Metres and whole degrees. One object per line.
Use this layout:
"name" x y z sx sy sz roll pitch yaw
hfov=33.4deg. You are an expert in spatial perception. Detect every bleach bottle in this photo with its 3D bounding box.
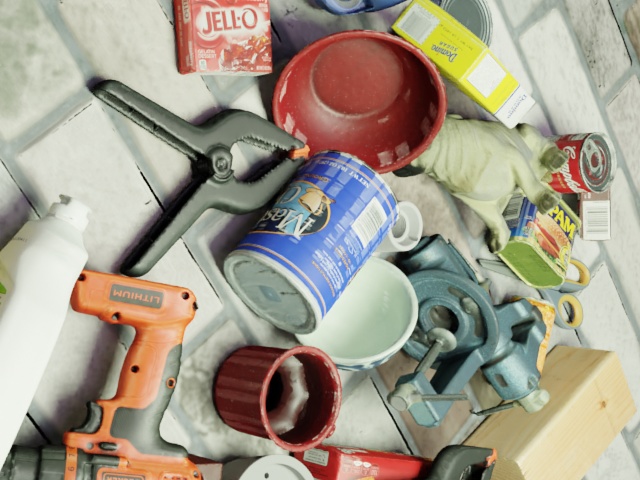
"bleach bottle" -0.232 0.080 0.777 0.068 0.103 0.250 38 68 -36

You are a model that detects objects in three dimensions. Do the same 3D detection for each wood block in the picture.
"wood block" 0.262 0.218 1.218 0.205 0.090 0.091 -37 113 -34

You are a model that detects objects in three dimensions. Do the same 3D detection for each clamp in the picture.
"clamp" -0.101 -0.074 0.933 0.209 0.036 0.164 -21 104 -36
"clamp" 0.119 0.262 1.034 0.171 0.039 0.120 -23 112 -42

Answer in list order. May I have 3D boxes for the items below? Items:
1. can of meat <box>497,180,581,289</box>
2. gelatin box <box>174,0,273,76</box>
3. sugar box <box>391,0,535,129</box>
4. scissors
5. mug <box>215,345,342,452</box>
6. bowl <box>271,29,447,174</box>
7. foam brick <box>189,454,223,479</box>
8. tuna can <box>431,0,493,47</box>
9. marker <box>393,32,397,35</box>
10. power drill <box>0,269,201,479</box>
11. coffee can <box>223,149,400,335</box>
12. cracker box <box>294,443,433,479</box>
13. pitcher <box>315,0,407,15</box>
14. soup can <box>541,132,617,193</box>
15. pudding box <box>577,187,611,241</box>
"can of meat" 0.245 -0.005 1.208 0.102 0.058 0.084 42 54 -32
"gelatin box" -0.085 -0.184 0.948 0.089 0.030 0.073 -7 95 -41
"sugar box" 0.142 -0.168 1.033 0.048 0.093 0.176 -49 154 7
"scissors" 0.257 0.064 1.256 0.201 0.016 0.096 -4 88 -41
"mug" -0.033 0.145 0.965 0.117 0.082 0.093 41 65 -33
"bowl" 0.035 -0.138 1.000 0.162 0.162 0.055 46 27 -32
"foam brick" -0.121 0.224 0.911 0.052 0.051 0.078 8 86 -41
"tuna can" 0.145 -0.230 1.144 0.085 0.034 0.086 -1 91 -41
"marker" 0.071 -0.189 1.091 0.020 0.020 0.121 46 63 -32
"power drill" -0.176 0.121 0.842 0.184 0.057 0.187 11 80 -20
"coffee can" -0.006 0.001 0.972 0.140 0.103 0.102 -52 121 -28
"cracker box" 0.038 0.312 1.036 0.163 0.072 0.213 17 80 -41
"pitcher" 0.034 -0.339 0.992 0.242 0.145 0.149 58 33 -21
"soup can" 0.275 -0.086 1.213 0.068 0.102 0.068 -1 92 -41
"pudding box" 0.328 -0.057 1.277 0.090 0.039 0.113 -12 103 -75
